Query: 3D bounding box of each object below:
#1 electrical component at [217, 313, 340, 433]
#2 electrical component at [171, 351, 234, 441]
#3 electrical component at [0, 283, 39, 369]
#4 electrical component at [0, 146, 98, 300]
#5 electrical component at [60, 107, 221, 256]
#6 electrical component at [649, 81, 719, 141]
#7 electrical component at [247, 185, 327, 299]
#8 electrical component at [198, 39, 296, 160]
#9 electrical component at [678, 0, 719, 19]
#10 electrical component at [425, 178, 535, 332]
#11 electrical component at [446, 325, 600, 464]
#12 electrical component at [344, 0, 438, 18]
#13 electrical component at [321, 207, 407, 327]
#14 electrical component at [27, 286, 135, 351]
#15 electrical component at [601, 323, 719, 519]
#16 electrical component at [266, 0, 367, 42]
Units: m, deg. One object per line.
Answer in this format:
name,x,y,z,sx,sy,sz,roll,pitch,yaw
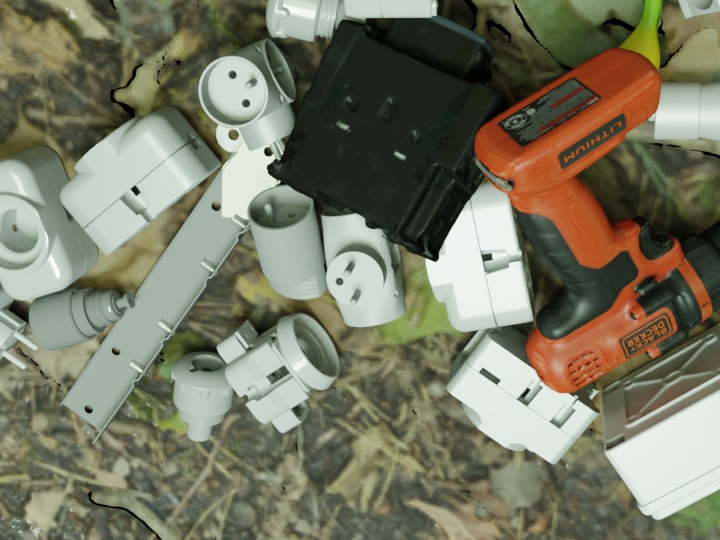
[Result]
electrical component,-0.052,0.065,0.742,0.057,0.058,0.078,-33,99,21
electrical component,-0.112,0.092,0.768,0.048,0.048,0.062,13,116,6
electrical component,-0.268,0.042,0.777,0.076,0.047,0.083,35,110,-2
electrical component,-0.229,-0.031,0.741,0.054,0.059,0.095,-16,104,15
electrical component,-0.150,-0.063,0.720,0.095,0.053,0.059,-36,98,18
electrical component,0.210,-0.097,0.654,0.065,0.044,0.044,2,108,14
electrical component,-0.046,-0.012,0.717,0.043,0.043,0.081,0,135,10
electrical component,-0.062,-0.101,0.680,0.044,0.077,0.079,-22,103,15
electrical component,0.199,-0.213,0.605,0.063,0.079,0.121,-26,102,-6
electrical component,0.076,-0.011,0.696,0.059,0.053,0.095,-10,105,13
electrical component,0.107,0.082,0.722,0.089,0.050,0.055,35,110,-2
electrical component,0.017,-0.199,0.631,0.061,0.096,0.061,2,137,9
electrical component,0.000,0.000,0.700,0.043,0.079,0.077,-9,106,12
electrical component,-0.197,0.031,0.765,0.078,0.040,0.040,-15,104,14
electrical component,0.212,0.090,0.676,0.109,0.108,0.056,-33,96,18
electrical component,-0.026,-0.164,0.672,0.062,0.048,0.048,12,109,-2
